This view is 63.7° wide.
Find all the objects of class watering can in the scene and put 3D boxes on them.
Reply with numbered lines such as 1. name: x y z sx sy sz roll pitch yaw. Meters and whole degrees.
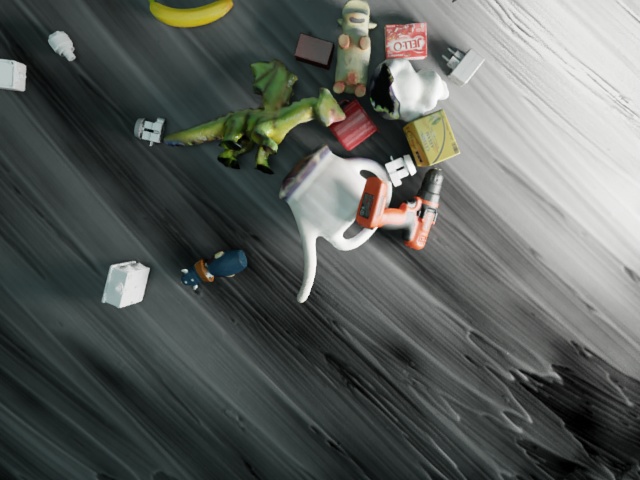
1. watering can: 0.003 -0.056 1.112 0.224 0.103 0.350 41 79 -2

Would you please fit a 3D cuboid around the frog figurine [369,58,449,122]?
1. frog figurine: 0.190 -0.326 1.109 0.161 0.121 0.138 -21 86 -30

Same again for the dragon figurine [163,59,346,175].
1. dragon figurine: -0.145 -0.283 1.123 0.411 0.120 0.246 14 74 21
